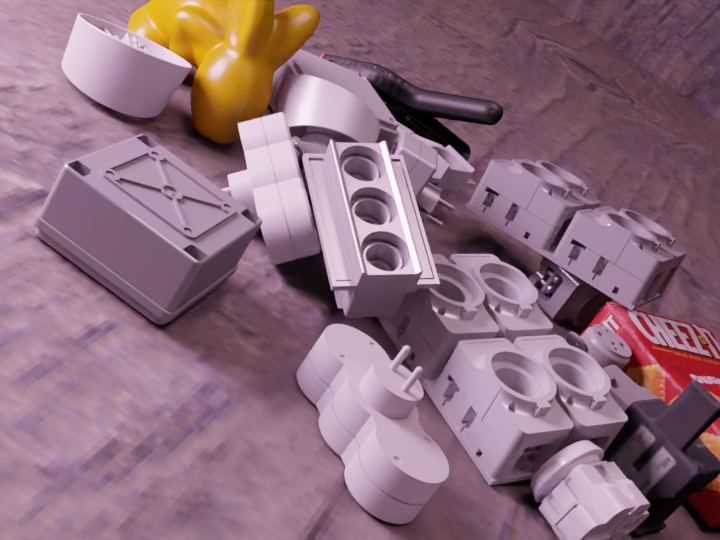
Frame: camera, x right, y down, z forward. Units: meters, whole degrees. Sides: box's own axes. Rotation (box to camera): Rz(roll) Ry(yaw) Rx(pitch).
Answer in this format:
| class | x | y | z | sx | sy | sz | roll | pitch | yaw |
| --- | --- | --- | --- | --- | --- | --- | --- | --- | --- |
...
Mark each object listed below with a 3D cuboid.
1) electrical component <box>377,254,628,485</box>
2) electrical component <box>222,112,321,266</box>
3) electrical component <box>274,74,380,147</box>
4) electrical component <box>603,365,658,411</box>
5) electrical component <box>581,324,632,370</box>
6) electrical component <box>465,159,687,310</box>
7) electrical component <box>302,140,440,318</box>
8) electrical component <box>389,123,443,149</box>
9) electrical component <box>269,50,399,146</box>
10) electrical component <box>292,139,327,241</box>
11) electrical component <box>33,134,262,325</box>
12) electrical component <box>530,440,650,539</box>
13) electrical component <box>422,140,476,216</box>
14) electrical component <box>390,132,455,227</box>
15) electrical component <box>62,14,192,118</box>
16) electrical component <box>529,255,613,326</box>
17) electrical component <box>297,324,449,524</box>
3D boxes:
| class | x | y | z | sx | sy | sz | roll | pitch | yaw |
| --- | --- | --- | --- | --- | --- | --- | --- | --- | --- |
| electrical component | 0.101 | 0.063 | 0.801 | 0.105 | 0.060 | 0.186 | -1 | 40 | -35 |
| electrical component | -0.080 | -0.060 | 0.831 | 0.074 | 0.052 | 0.138 | -15 | 50 | -2 |
| electrical component | -0.032 | -0.128 | 0.961 | 0.099 | 0.099 | 0.064 | 22 | 65 | -25 |
| electrical component | 0.214 | 0.125 | 0.866 | 0.089 | 0.050 | 0.056 | 45 | 27 | 23 |
| electrical component | 0.200 | 0.080 | 0.923 | 0.045 | 0.055 | 0.045 | 28 | 25 | -14 |
| electrical component | 0.210 | -0.042 | 1.029 | 0.186 | 0.060 | 0.105 | 34 | 21 | 22 |
| electrical component | 0.003 | -0.029 | 0.793 | 0.079 | 0.063 | 0.121 | -1 | 54 | -18 |
| electrical component | 0.050 | -0.130 | 1.141 | 0.065 | 0.044 | 0.044 | 35 | 24 | 13 |
| electrical component | -0.031 | -0.163 | 1.080 | 0.109 | 0.056 | 0.108 | 16 | 30 | -35 |
| electrical component | -0.029 | -0.061 | 0.899 | 0.059 | 0.053 | 0.095 | 7 | 36 | -45 |
| electrical component | -0.136 | -0.030 | 0.704 | 0.109 | 0.056 | 0.108 | 36 | 24 | 4 |
| electrical component | 0.153 | 0.154 | 0.729 | 0.078 | 0.058 | 0.057 | 5 | 40 | -47 |
| electrical component | 0.071 | -0.089 | 1.063 | 0.081 | 0.063 | 0.042 | 2 | 40 | -50 |
| electrical component | 0.048 | -0.066 | 0.968 | 0.076 | 0.083 | 0.047 | 30 | 24 | -9 |
| electrical component | -0.193 | -0.172 | 0.885 | 0.099 | 0.064 | 0.099 | 28 | 25 | -14 |
| electrical component | 0.212 | 0.018 | 1.058 | 0.089 | 0.050 | 0.055 | 2 | 39 | -50 |
| electrical component | 0.014 | 0.080 | 0.668 | 0.052 | 0.073 | 0.138 | 14 | 31 | -37 |
